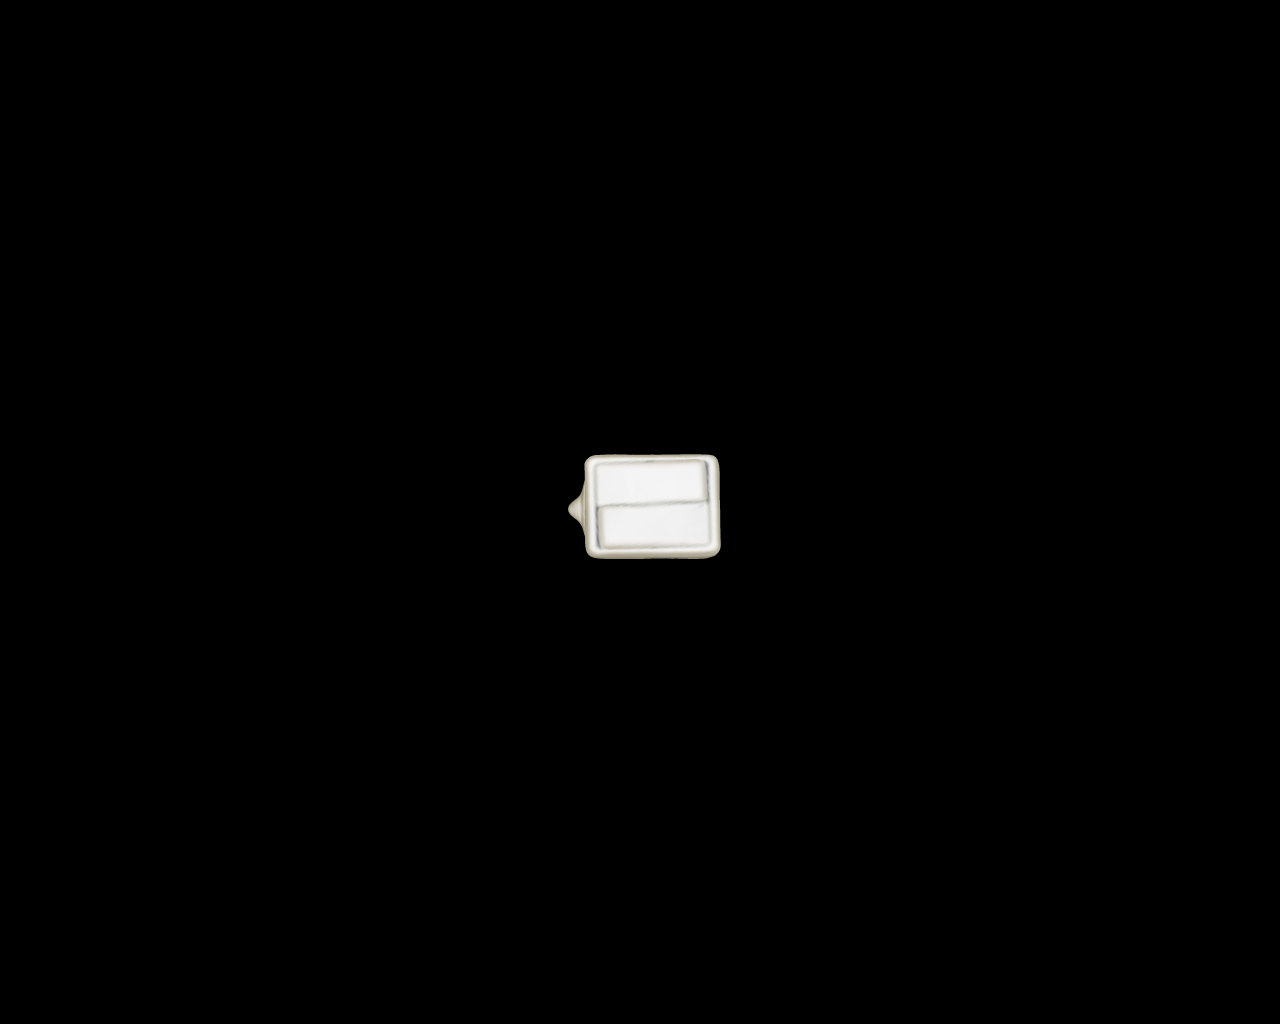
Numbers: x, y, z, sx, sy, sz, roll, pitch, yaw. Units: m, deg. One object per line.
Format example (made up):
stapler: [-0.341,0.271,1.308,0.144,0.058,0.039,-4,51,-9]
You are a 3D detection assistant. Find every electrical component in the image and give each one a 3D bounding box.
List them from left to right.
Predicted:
electrical component: [0.001,-0.003,0.650,0.096,0.061,0.061,0,-4,0]
